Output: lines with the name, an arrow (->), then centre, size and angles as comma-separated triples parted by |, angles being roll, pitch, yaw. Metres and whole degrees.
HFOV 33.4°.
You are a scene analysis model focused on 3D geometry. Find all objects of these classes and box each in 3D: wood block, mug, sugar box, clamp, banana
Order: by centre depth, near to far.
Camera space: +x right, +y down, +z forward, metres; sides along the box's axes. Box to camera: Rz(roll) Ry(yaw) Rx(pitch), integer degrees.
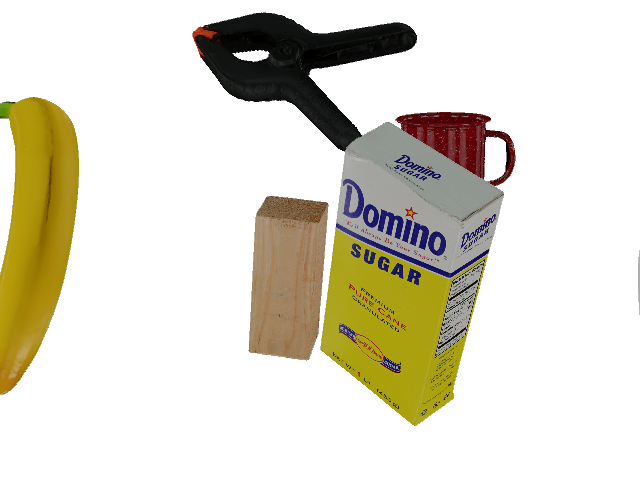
banana -> -0.168, -0.011, 0.624 | 0.037, 0.198, 0.070 | 15, -34, -31
sugar box -> 0.051, 0.024, 0.665 | 0.048, 0.176, 0.093 | -32, 53, -33
clamp -> -0.013, -0.141, 0.822 | 0.172, 0.120, 0.039 | 26, -30, 20
mug -> 0.133, -0.080, 1.051 | 0.117, 0.081, 0.093 | 1, 14, 10
wood block -> -0.046, 0.052, 1.501 | 0.090, 0.206, 0.090 | 7, 22, 6

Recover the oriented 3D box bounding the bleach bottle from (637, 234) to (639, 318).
bleach bottle -> 0.281, 0.021, 0.765 | 0.103, 0.068, 0.250 | 6, 20, 15
